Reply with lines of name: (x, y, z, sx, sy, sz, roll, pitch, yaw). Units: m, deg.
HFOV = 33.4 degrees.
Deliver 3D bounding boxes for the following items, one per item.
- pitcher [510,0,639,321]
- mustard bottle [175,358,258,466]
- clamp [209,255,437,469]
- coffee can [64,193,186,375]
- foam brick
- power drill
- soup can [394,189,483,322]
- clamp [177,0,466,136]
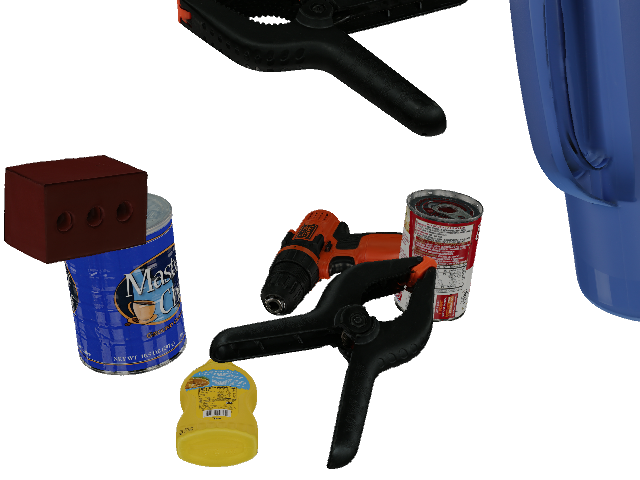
pitcher: (0.178, -0.078, 0.574, 0.149, 0.243, 0.145, -7, 22, 7)
mustard bottle: (-0.127, 0.200, 1.321, 0.096, 0.058, 0.191, -2, 26, -3)
clamp: (0.011, 0.061, 0.723, 0.120, 0.171, 0.039, 36, -36, 10)
coffee can: (-0.182, 0.038, 0.988, 0.103, 0.140, 0.103, -3, 25, 1)
foam brick: (-0.160, -0.022, 0.697, 0.078, 0.053, 0.051, -13, 26, -42)
power drill: (0.043, 0.026, 1.122, 0.188, 0.057, 0.184, 5, 31, 16)
soup can: (0.105, 0.014, 0.954, 0.068, 0.102, 0.068, 5, 24, -2)
clamp: (0.001, -0.140, 0.737, 0.210, 0.164, 0.036, 6, -42, 1)
